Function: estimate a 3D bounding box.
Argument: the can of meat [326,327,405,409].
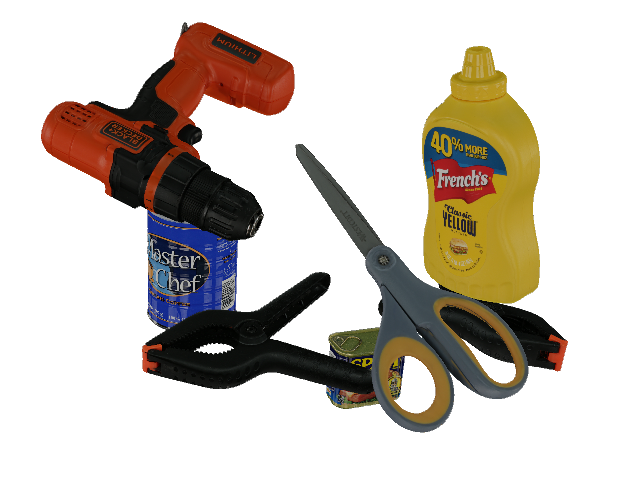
[{"bbox_3d":[0.059,0.165,1.377,0.102,0.084,0.057,-5,26,-21],"label":"can of meat"}]

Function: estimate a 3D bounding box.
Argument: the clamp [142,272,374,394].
[{"bbox_3d":[-0.056,0.100,0.983,0.209,0.036,0.165,-11,38,-21],"label":"clamp"}]

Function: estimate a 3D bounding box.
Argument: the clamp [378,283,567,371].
[{"bbox_3d":[0.152,0.071,0.994,0.172,0.039,0.120,21,32,23],"label":"clamp"}]

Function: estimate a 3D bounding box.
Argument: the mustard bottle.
[{"bbox_3d":[0.121,-0.052,0.811,0.058,0.192,0.096,-24,31,-36],"label":"mustard bottle"}]

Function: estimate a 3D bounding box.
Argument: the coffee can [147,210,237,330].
[{"bbox_3d":[-0.143,0.019,1.197,0.103,0.140,0.103,3,24,-2],"label":"coffee can"}]

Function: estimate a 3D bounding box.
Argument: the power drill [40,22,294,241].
[{"bbox_3d":[-0.095,-0.090,0.839,0.184,0.057,0.187,27,45,11],"label":"power drill"}]

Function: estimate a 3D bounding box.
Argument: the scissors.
[{"bbox_3d":[0.029,0.031,0.625,0.202,0.096,0.016,40,-21,17],"label":"scissors"}]
